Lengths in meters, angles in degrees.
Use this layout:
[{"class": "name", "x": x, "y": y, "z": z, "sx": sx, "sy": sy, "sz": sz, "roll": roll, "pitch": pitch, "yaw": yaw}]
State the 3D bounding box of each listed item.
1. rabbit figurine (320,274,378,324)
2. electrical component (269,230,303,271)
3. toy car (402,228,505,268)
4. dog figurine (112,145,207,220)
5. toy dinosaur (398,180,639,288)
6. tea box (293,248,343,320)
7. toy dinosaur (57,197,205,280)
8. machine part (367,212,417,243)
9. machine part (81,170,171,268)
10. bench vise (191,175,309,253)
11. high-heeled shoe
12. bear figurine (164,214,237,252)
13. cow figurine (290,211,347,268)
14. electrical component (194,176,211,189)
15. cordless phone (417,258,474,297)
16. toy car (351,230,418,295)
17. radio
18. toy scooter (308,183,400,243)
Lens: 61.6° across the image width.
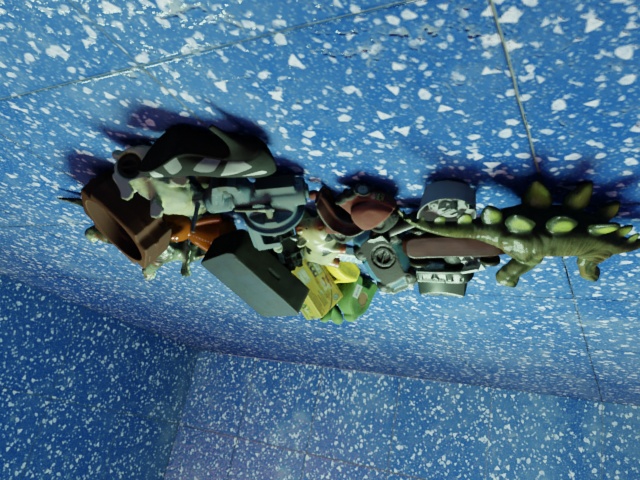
[{"class": "rabbit figurine", "x": 0.057, "y": 0.159, "z": 1.511, "sx": 0.121, "sy": 0.159, "sz": 0.170, "roll": 18, "pitch": 176, "yaw": -43}, {"class": "electrical component", "x": -0.111, "y": 0.020, "z": 1.253, "sx": 0.134, "sy": 0.114, "sz": 0.058, "roll": -8, "pitch": -171, "yaw": 43}, {"class": "toy car", "x": 0.263, "y": 0.006, "z": 1.046, "sx": 0.202, "sy": 0.053, "sz": 0.089, "roll": -3, "pitch": 112, "yaw": 13}, {"class": "dog figurine", "x": -0.315, "y": -0.112, "z": 1.082, "sx": 0.172, "sy": 0.121, "sz": 0.190, "roll": 50, "pitch": -179, "yaw": 4}, {"class": "toy dinosaur", "x": 0.358, "y": -0.013, "z": 0.898, "sx": 0.472, "sy": 0.105, "sz": 0.198, "roll": -3, "pitch": 145, "yaw": -2}, {"class": "tea box", "x": -0.030, "y": 0.104, "z": 1.348, "sx": 0.068, "sy": 0.098, "sz": 0.169, "roll": -16, "pitch": 108, "yaw": 51}, {"class": "toy dinosaur", "x": -0.458, "y": -0.013, "z": 1.383, "sx": 0.192, "sy": 0.131, "sz": 0.404, "roll": -22, "pitch": 138, "yaw": 36}, {"class": "machine part", "x": 0.156, "y": -0.035, "z": 1.029, "sx": 0.139, "sy": 0.084, "sz": 0.039, "roll": -19, "pitch": 120, "yaw": 26}, {"class": "machine part", "x": -0.431, "y": -0.045, "z": 1.204, "sx": 0.201, "sy": 0.087, "sz": 0.201, "roll": 42, "pitch": 153, "yaw": 0}, {"class": "bench vise", "x": -0.125, "y": -0.047, "z": 1.045, "sx": 0.224, "sy": 0.129, "sz": 0.240, "roll": -14, "pitch": 144, "yaw": -2}, {"class": "high-heeled shoe", "x": -0.199, "y": -0.135, "z": 0.948, "sx": 0.249, "sy": 0.086, "sz": 0.145, "roll": -13, "pitch": 147, "yaw": 38}, {"class": "bear figurine", "x": -0.299, "y": -0.013, "z": 1.274, "sx": 0.196, "sy": 0.132, "sz": 0.120, "roll": 13, "pitch": 122, "yaw": -13}, {"class": "cow figurine", "x": -0.002, "y": -0.004, "z": 1.190, "sx": 0.127, "sy": 0.085, "sz": 0.194, "roll": 6, "pitch": 160, "yaw": -2}, {"class": "electrical component", "x": -0.213, "y": -0.135, "z": 1.021, "sx": 0.078, "sy": 0.045, "sz": 0.102, "roll": -23, "pitch": 154, "yaw": 9}, {"class": "cordless phone", "x": 0.258, "y": 0.044, "z": 1.195, "sx": 0.147, "sy": 0.089, "sz": 0.184, "roll": 1, "pitch": 146, "yaw": 29}, {"class": "toy car", "x": 0.147, "y": 0.028, "z": 1.141, "sx": 0.109, "sy": 0.103, "sz": 0.161, "roll": -28, "pitch": 100, "yaw": 26}, {"class": "radio", "x": -0.145, "y": 0.081, "z": 1.198, "sx": 0.131, "sy": 0.073, "sz": 0.229, "roll": -13, "pitch": 130, "yaw": 44}, {"class": "toy scooter", "x": 0.053, "y": -0.061, "z": 1.017, "sx": 0.135, "sy": 0.075, "sz": 0.184, "roll": 42, "pitch": 142, "yaw": -23}]
